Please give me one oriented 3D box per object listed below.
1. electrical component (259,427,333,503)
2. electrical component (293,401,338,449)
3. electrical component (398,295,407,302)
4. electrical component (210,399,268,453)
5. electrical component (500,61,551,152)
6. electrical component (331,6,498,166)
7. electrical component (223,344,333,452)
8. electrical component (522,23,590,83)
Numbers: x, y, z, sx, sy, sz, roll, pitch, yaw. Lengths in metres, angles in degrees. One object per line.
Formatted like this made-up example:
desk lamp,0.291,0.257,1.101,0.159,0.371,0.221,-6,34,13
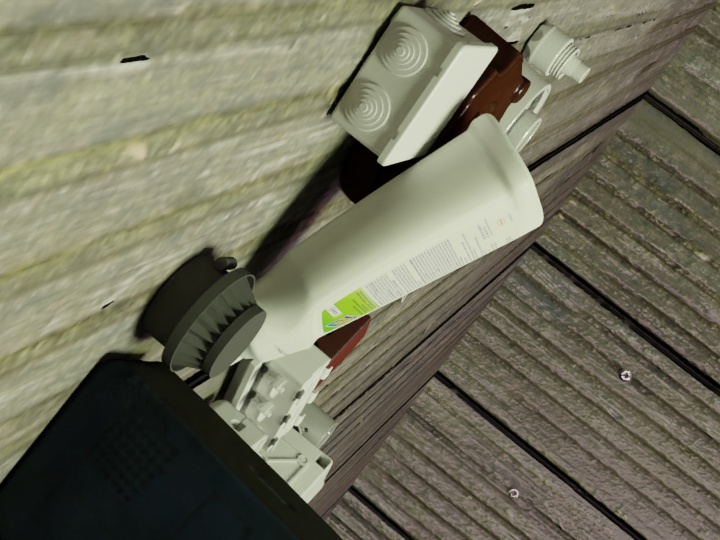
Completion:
electrical component,-0.101,0.195,1.024,0.109,0.109,0.056,-42,164,-41
electrical component,-0.073,0.161,1.119,0.044,0.077,0.079,-41,166,-46
electrical component,0.046,-0.027,1.010,0.099,0.064,0.099,-49,170,-12
electrical component,-0.130,0.160,0.910,0.095,0.059,0.054,-56,169,25
electrical component,0.132,-0.141,0.995,0.108,0.060,0.108,-49,170,-12
electrical component,0.034,-0.118,0.682,0.099,0.048,0.100,-55,169,21
electrical component,-0.075,0.102,0.941,0.079,0.063,0.121,-41,166,-41
electrical component,0.190,-0.203,1.027,0.043,0.062,0.043,-49,170,-12
